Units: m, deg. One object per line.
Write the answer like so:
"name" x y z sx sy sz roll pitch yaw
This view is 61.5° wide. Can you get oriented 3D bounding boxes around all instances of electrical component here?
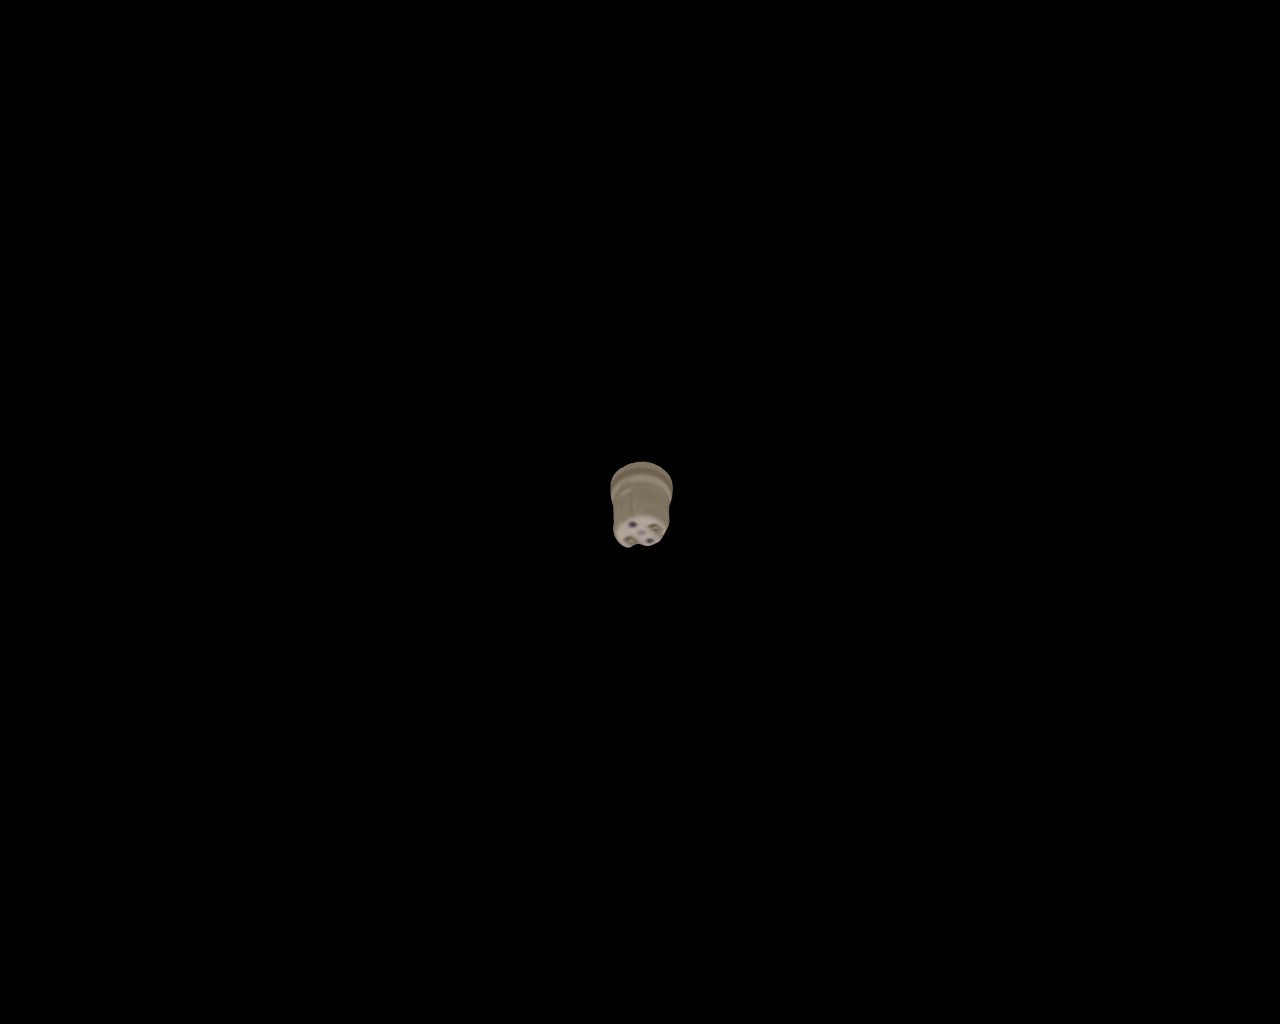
"electrical component" 0.001 -0.003 0.650 0.040 0.040 0.046 0 42 0
